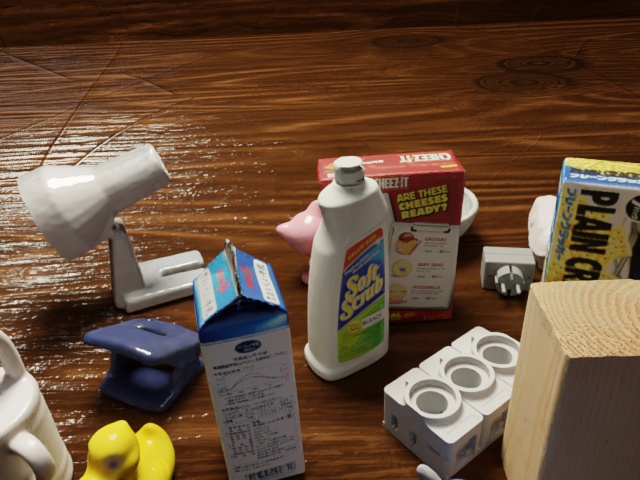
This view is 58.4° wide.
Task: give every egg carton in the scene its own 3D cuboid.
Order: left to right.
[{"bbox_3d":[0.362,-0.011,0.843,0.107,0.069,0.150,5,32,14],"label":"egg carton"}]

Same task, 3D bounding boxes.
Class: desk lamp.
[{"bbox_3d":[-0.268,-0.016,0.770,0.203,0.214,0.117,-15,33,-18],"label":"desk lamp"}]

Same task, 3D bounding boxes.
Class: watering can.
[{"bbox_3d":[-0.303,0.159,0.505,0.172,0.194,0.101,2,32,9],"label":"watering can"}]

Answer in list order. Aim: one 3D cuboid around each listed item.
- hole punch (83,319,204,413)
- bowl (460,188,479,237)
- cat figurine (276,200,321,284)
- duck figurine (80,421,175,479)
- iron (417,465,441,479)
[{"bbox_3d":[-0.197,0.124,0.652,0.108,0.091,0.101,11,34,22],"label":"hole punch"},{"bbox_3d":[0.158,-0.031,0.889,0.167,0.075,0.167,-2,31,2],"label":"bowl"},{"bbox_3d":[0.007,0.003,0.806,0.127,0.118,0.067,6,33,15],"label":"cat figurine"},{"bbox_3d":[-0.181,0.203,0.525,0.077,0.086,0.105,9,33,19],"label":"duck figurine"},{"bbox_3d":[0.171,0.238,0.382,0.257,0.141,0.119,13,35,25],"label":"iron"}]
